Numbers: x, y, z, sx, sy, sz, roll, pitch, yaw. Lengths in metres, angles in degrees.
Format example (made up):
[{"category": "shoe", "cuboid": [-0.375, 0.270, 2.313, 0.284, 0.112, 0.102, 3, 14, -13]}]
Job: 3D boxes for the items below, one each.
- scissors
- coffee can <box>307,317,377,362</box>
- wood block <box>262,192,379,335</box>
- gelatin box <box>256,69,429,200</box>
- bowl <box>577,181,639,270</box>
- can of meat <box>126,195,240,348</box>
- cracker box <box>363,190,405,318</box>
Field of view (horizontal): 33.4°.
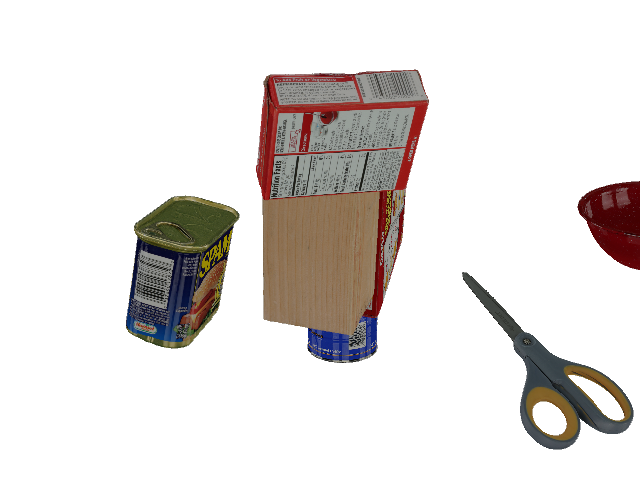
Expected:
[{"category": "scissors", "cuboid": [0.164, 0.101, 0.886, 0.096, 0.016, 0.202, -32, 52, -29]}, {"category": "coffee can", "cuboid": [0.031, 0.089, 1.520, 0.103, 0.140, 0.103, 0, 20, 0]}, {"category": "wood block", "cuboid": [0.002, -0.028, 0.984, 0.091, 0.206, 0.090, 9, 29, 15]}, {"category": "gelatin box", "cuboid": [0.010, -0.060, 0.603, 0.089, 0.030, 0.073, -4, -39, -11]}, {"category": "bowl", "cuboid": [0.348, -0.010, 1.106, 0.162, 0.055, 0.162, -3, 23, 1]}, {"category": "can of meat", "cuboid": [-0.105, 0.023, 0.803, 0.057, 0.084, 0.102, 15, 21, 9]}, {"category": "cracker box", "cuboid": [0.051, -0.034, 1.205, 0.072, 0.164, 0.213, 6, 23, 10]}]
